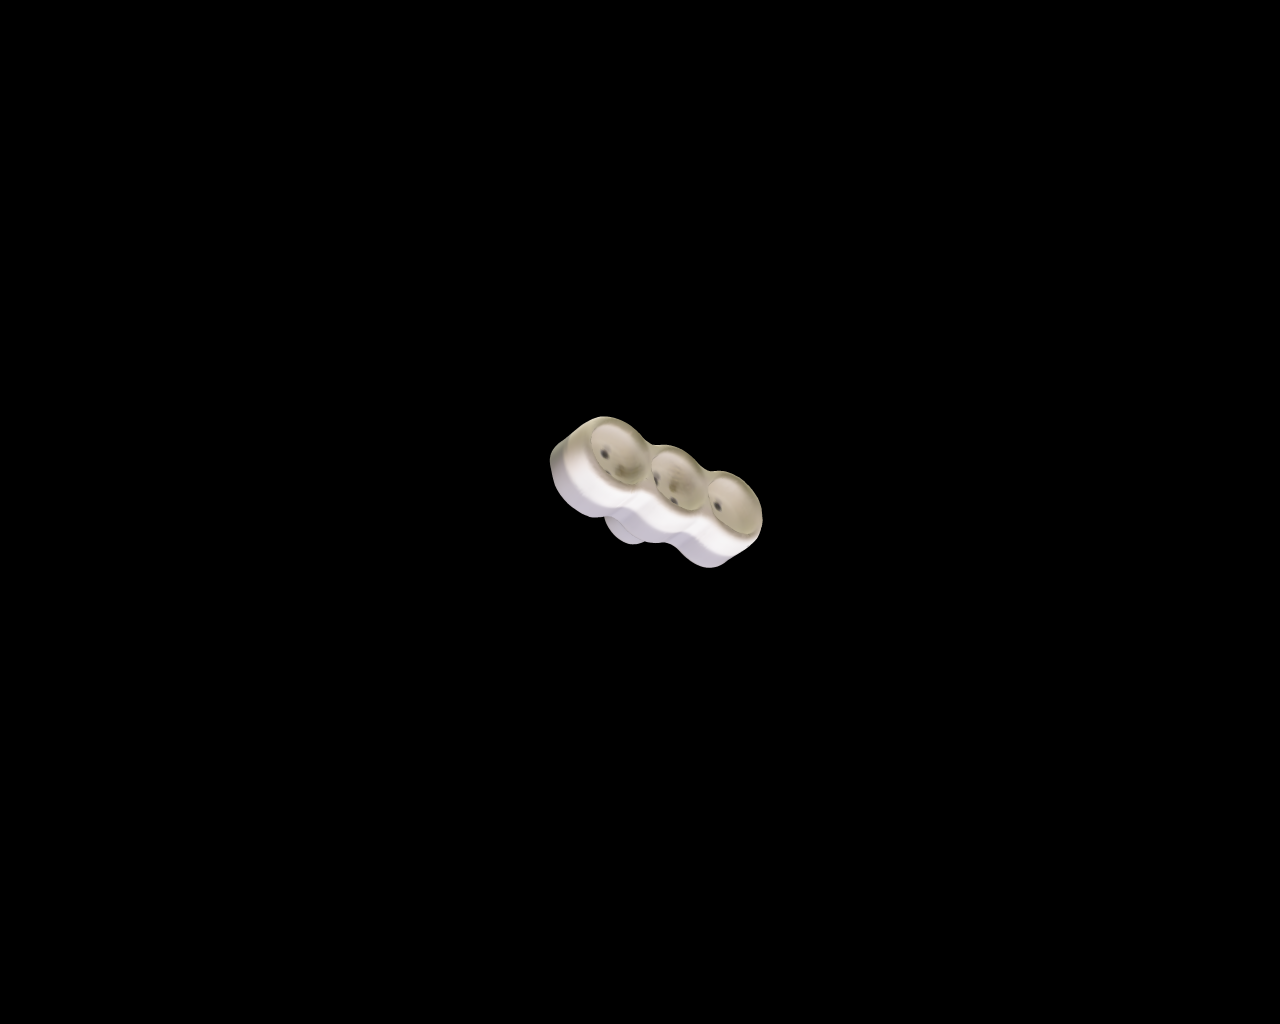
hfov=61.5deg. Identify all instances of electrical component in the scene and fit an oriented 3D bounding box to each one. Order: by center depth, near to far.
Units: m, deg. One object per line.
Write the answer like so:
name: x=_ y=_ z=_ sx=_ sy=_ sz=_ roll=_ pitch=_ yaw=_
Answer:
electrical component: x=0.001 y=-0.003 z=0.650 sx=0.138 sy=0.052 sz=0.073 roll=24 pitch=-41 yaw=-31
